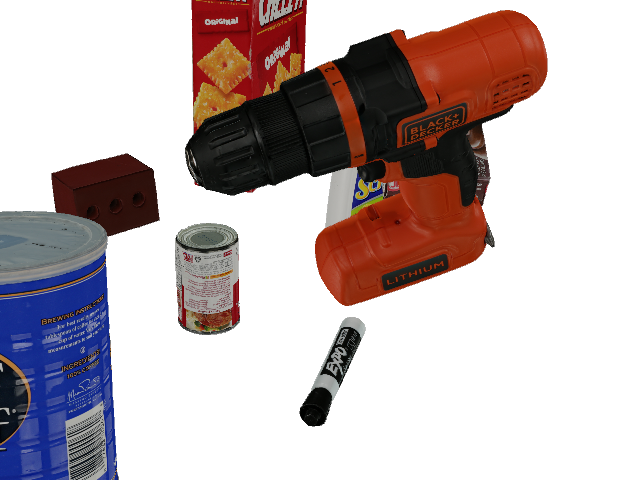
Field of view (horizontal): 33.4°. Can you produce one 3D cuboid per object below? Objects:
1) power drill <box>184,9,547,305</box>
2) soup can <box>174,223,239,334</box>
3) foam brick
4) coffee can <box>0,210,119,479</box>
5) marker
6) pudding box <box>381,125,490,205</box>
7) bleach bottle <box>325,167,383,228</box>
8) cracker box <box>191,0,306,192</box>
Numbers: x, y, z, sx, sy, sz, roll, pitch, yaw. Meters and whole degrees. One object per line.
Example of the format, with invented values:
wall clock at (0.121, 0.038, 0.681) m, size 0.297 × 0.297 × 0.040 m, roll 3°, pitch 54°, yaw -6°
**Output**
power drill at (0.028, -0.033, 0.580) m, size 0.184 × 0.057 × 0.187 m, roll -18°, pitch -27°, yaw -5°
soup can at (-0.121, 0.040, 1.146) m, size 0.068 × 0.102 × 0.068 m, roll 1°, pitch 25°, yaw -1°
foam brick at (-0.191, -0.038, 0.947) m, size 0.078 × 0.053 × 0.051 m, roll -20°, pitch 32°, yaw -29°
coffee can at (-0.156, 0.065, 0.540) m, size 0.103 × 0.140 × 0.103 m, roll 0°, pitch 17°, yaw 0°
marker at (0.009, 0.091, 0.750) m, size 0.020 × 0.020 × 0.121 m, roll 0°, pitch 26°, yaw 17°
pudding box at (0.099, -0.082, 0.954) m, size 0.090 × 0.039 × 0.113 m, roll 3°, pitch 43°, yaw -3°
bleach bottle at (0.057, -0.099, 1.261) m, size 0.102 × 0.251 × 0.068 m, roll -4°, pitch 20°, yaw -20°
cracker box at (-0.066, -0.174, 1.064) m, size 0.072 × 0.214 × 0.164 m, roll 9°, pitch 22°, yaw 15°
